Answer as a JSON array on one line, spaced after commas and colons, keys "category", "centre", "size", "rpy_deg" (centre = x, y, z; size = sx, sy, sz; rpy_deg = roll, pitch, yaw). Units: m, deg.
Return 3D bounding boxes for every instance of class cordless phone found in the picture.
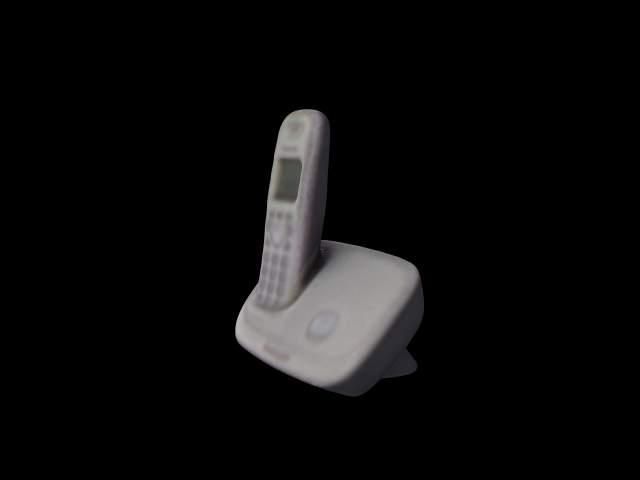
[{"category": "cordless phone", "centre": [0.004, 0.001, 0.400], "size": [0.094, 0.185, 0.147], "rpy_deg": [-8, 13, -39]}]
